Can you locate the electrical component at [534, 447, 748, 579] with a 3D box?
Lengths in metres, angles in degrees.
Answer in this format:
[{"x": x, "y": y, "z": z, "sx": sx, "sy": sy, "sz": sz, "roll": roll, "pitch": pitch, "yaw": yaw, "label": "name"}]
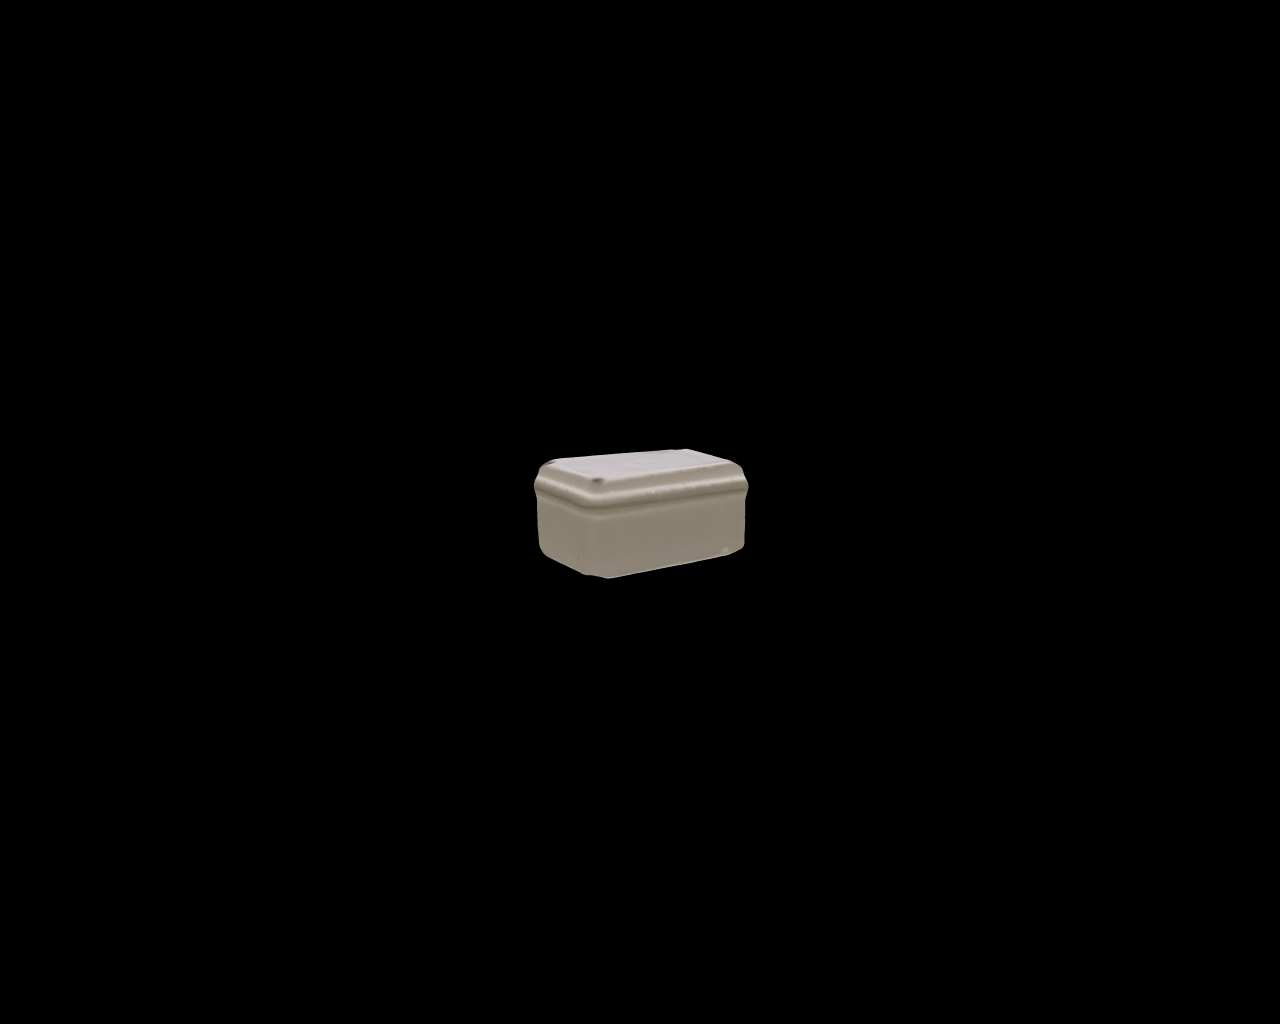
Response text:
[{"x": 0.001, "y": -0.003, "z": 0.650, "sx": 0.113, "sy": 0.057, "sz": 0.078, "roll": -8, "pitch": 15, "yaw": -30, "label": "electrical component"}]
